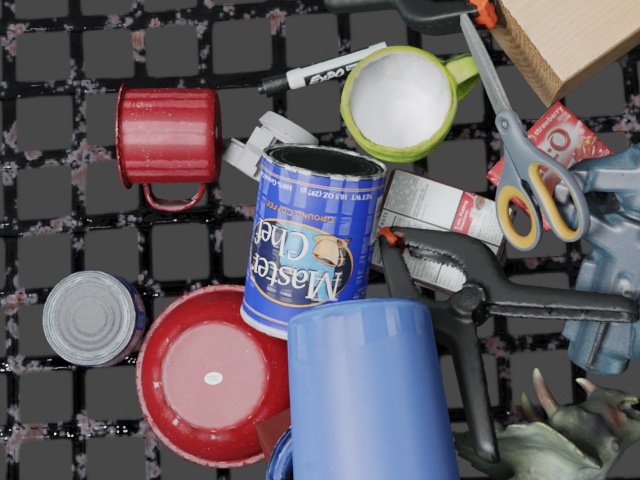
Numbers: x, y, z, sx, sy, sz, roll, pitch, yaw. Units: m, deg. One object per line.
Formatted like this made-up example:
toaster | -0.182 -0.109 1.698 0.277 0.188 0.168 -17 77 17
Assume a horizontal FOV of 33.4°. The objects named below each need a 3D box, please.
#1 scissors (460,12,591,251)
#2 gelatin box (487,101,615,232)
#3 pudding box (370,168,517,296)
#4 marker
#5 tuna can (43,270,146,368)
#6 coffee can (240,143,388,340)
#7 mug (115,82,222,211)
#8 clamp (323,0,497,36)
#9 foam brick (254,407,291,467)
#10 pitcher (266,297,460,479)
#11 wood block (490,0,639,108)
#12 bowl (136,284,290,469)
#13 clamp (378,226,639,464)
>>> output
scissors | 0.146 -0.076 0.859 0.016 0.096 0.202 -18 68 -36
gelatin box | 0.200 -0.062 0.922 0.089 0.030 0.073 -45 82 -2
pudding box | 0.102 -0.003 0.920 0.113 0.039 0.090 19 88 10
marker | 0.003 -0.152 0.956 0.121 0.020 0.020 -16 82 3
tuna can | -0.199 0.069 0.939 0.086 0.033 0.086 -1 83 5
coffee can | -0.006 0.001 0.873 0.103 0.102 0.140 11 107 6
mug | -0.128 -0.079 0.931 0.081 0.093 0.117 0 113 0
clamp | 0.091 -0.231 0.920 0.172 0.039 0.120 27 86 37
foam brick | -0.007 0.170 0.884 0.078 0.051 0.053 -24 126 -12
pitcher | 0.032 0.171 0.782 0.149 0.145 0.243 -5 80 -6
wood block | 0.256 -0.216 0.906 0.206 0.090 0.091 -35 82 -1
bowl | -0.085 0.116 0.913 0.162 0.055 0.162 -1 83 5
clamp | 0.130 0.050 0.839 0.164 0.036 0.210 -37 58 -6
